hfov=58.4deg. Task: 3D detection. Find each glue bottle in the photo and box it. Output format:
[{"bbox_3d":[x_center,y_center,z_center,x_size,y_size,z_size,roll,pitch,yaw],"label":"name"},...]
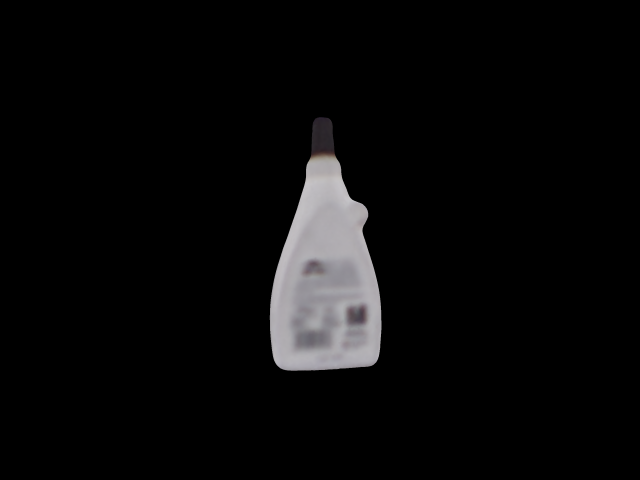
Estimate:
[{"bbox_3d":[0.004,0.001,0.400,0.078,0.173,0.037,0,2,-11],"label":"glue bottle"}]
